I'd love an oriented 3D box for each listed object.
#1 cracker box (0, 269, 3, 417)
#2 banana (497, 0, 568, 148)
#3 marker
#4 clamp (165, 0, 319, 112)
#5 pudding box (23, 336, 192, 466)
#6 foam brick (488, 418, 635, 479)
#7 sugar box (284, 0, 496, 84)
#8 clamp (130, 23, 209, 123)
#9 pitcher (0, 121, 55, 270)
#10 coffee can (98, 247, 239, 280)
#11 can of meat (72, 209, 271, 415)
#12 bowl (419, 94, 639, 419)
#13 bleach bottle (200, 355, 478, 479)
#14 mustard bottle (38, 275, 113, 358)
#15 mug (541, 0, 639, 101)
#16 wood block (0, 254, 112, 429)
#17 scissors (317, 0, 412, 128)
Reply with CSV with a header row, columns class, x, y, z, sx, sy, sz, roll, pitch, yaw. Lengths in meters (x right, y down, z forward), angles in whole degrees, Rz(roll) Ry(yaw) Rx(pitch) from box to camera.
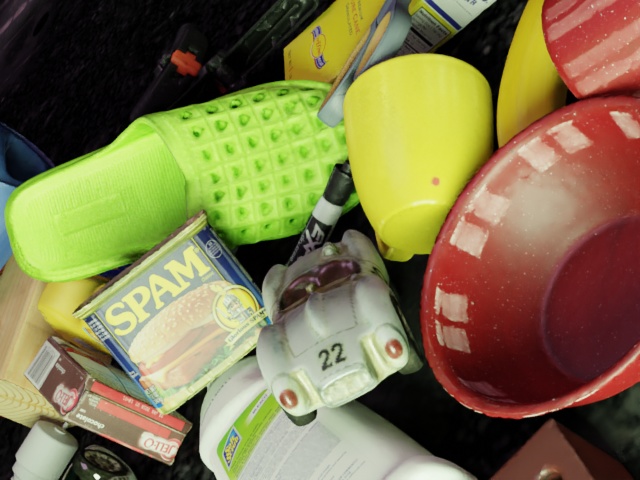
class,x,y,z,sx,sy,sz,roll,pitch,yaw
cracker box,-0.325,0.059,1.085,0.164,0.072,0.214,-59,31,0
banana,0.136,-0.108,0.600,0.070,0.037,0.197,7,69,59
marker,-0.005,0.001,0.696,0.121,0.020,0.020,-63,27,24
clamp,-0.070,-0.141,0.869,0.164,0.036,0.210,-43,10,2
pudding box,-0.155,0.115,0.773,0.039,0.090,0.114,-60,30,-4
foam brick,0.096,0.124,0.442,0.078,0.051,0.053,-50,31,15
sugar box,0.048,-0.157,0.762,0.176,0.048,0.093,-41,34,29
clamp,-0.134,-0.170,1.020,0.172,0.039,0.120,-7,60,68
pitcher,-0.337,0.008,0.934,0.243,0.149,0.145,-54,46,15
coffee can,-0.139,-0.017,0.853,0.141,0.102,0.102,-1,63,55
can of meat,-0.086,0.045,0.661,0.102,0.084,0.057,-38,8,-2
bowl,0.122,0.015,0.496,0.162,0.055,0.162,-36,38,33
bleach bottle,-0.007,0.118,0.588,0.102,0.068,0.251,-53,28,-2
mustard bottle,-0.131,0.065,0.775,0.192,0.096,0.058,7,66,57
mug,0.167,-0.098,0.513,0.082,0.093,0.117,-31,76,45
wood block,-0.225,0.051,0.930,0.090,0.090,0.206,-22,46,45
scissors,0.058,-0.160,0.673,0.201,0.016,0.096,-59,12,-7
